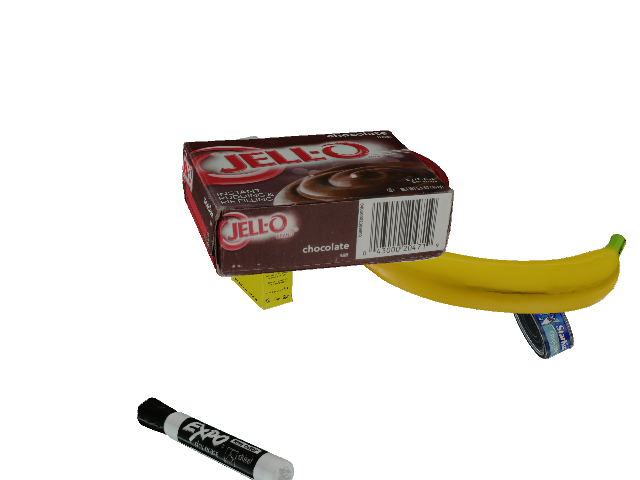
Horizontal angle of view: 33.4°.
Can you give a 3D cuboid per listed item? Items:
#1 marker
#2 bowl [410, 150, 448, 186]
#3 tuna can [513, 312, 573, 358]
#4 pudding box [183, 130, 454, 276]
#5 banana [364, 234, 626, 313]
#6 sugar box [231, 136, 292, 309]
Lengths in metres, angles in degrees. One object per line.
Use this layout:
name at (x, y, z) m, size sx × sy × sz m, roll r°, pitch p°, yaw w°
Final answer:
marker at (-0.067, 0.120, 0.639) m, size 0.121 × 0.020 × 0.020 m, roll 16°, pitch 10°, yaw 38°
bowl at (0.037, -0.035, 1.000) m, size 0.162 × 0.055 × 0.162 m, roll 1°, pitch 30°, yaw -1°
tuna can at (0.243, 0.087, 1.182) m, size 0.033 × 0.086 × 0.086 m, roll -25°, pitch 2°, yaw -5°
pudding box at (-0.005, -0.021, 0.514) m, size 0.113 × 0.039 × 0.090 m, roll -3°, pitch 26°, yaw -16°
banana at (0.125, 0.024, 0.747) m, size 0.197 × 0.037 × 0.069 m, roll 0°, pitch 25°, yaw -5°
sugar box at (-0.069, -0.021, 1.209) m, size 0.048 × 0.176 × 0.093 m, roll -15°, pitch 27°, yaw -25°
